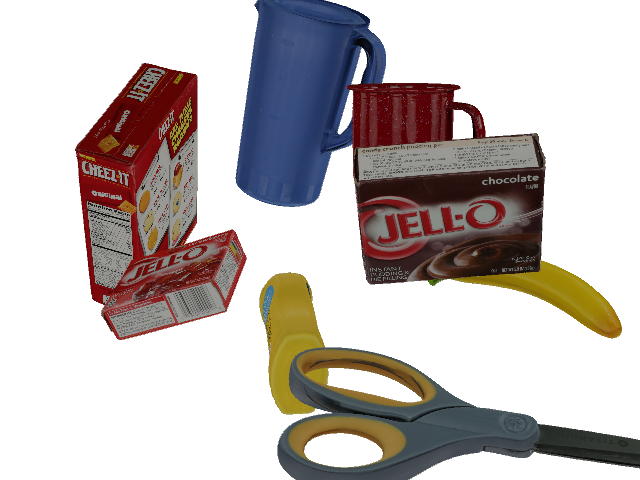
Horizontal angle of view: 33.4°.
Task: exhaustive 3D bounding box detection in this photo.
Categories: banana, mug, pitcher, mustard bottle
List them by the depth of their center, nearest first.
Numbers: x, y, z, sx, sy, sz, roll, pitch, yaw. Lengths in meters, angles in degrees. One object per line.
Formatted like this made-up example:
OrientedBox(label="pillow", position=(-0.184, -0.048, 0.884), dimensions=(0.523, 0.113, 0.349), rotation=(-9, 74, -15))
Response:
OrientedBox(label="mug", position=(0.078, -0.085, 0.870), dimensions=(0.117, 0.081, 0.093), rotation=(5, 12, 26))
OrientedBox(label="banana", position=(0.210, 0.047, 1.061), dimensions=(0.198, 0.069, 0.037), rotation=(15, -34, 27))
OrientedBox(label="mustard bottle", position=(-0.032, 0.088, 1.106), dimensions=(0.058, 0.096, 0.191), rotation=(-3, 27, -7))
OrientedBox(label="pitcher", position=(-0.021, -0.165, 1.285), dimensions=(0.144, 0.243, 0.149), rotation=(7, 23, -15))

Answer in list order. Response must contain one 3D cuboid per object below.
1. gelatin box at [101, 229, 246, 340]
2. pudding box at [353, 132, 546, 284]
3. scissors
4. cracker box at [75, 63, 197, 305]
OrientedBox(label="gelatin box", position=(-0.103, 0.031, 0.758), dimensions=(0.089, 0.030, 0.073), rotation=(-16, 25, 17))
OrientedBox(label="pudding box", position=(0.079, -0.018, 0.656), dimensions=(0.113, 0.039, 0.090), rotation=(-6, -43, 4))
OrientedBox(label="scissors", position=(0.069, 0.092, 0.455), dimensions=(0.202, 0.016, 0.096), rotation=(16, 34, 23))
OrientedBox(label="cracker box", position=(-0.190, -0.054, 1.135), dimensions=(0.072, 0.214, 0.164), rotation=(14, 44, 10))
